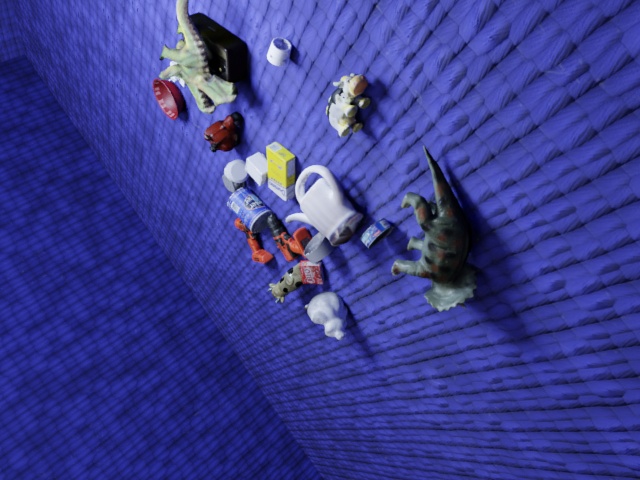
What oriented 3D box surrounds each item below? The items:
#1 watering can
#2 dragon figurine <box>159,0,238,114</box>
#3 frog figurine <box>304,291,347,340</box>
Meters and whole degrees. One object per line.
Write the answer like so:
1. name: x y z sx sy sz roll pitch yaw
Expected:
1. watering can: 0.004 -0.074 1.475 0.105 0.226 0.341 -35 -12 -29
2. dragon figurine: -0.324 -0.487 1.449 0.242 0.124 0.404 37 -25 -5
3. frog figurine: 0.034 0.256 1.730 0.137 0.120 0.162 6 36 -37
